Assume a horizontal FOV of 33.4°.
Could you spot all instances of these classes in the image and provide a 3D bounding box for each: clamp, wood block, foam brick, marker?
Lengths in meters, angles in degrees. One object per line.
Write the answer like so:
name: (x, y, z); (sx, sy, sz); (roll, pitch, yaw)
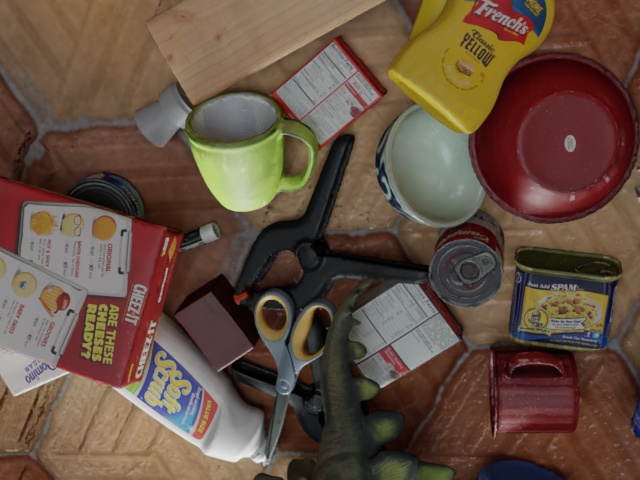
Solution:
clamp: (0.002, 0.156, 1.128); (0.171, 0.039, 0.120); (41, 123, -10)
wood block: (-0.043, -0.216, 0.986); (0.206, 0.090, 0.090); (-26, 102, 18)
foam brick: (-0.105, 0.086, 1.120); (0.053, 0.051, 0.078); (-32, 100, 18)
marker: (-0.162, 0.009, 1.123); (0.121, 0.020, 0.020); (-20, 104, 17)
clamp: (-0.007, 0.001, 1.075); (0.210, 0.036, 0.164); (-25, 89, 25)

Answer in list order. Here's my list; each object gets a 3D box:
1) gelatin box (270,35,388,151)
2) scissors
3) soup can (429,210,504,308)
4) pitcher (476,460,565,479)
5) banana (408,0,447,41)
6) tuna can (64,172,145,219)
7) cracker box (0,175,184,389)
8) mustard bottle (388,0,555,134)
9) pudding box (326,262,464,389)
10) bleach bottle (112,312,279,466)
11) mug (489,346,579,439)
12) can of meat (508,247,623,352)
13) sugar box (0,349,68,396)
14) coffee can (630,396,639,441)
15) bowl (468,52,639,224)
gelatin box: (0.009, -0.142, 1.033); (0.089, 0.030, 0.073); (-38, 96, 20)
scissors: (-0.049, 0.132, 1.103); (0.096, 0.016, 0.202); (34, 116, 7)
soup can: (0.142, 0.016, 1.021); (0.068, 0.102, 0.068); (3, 109, 10)
pitcher: (0.181, 0.356, 1.122); (0.149, 0.145, 0.243); (7, 107, -17)
banana: (0.103, -0.259, 0.973); (0.070, 0.037, 0.198); (-2, 108, 19)
tuna can: (-0.227, -0.027, 1.115); (0.086, 0.033, 0.086); (3, 109, 10)
cracker box: (-0.262, 0.037, 1.065); (0.214, 0.072, 0.164); (16, 92, 10)
mustard bottle: (0.153, -0.195, 0.953); (0.096, 0.058, 0.191); (38, 88, -12)
pudding box: (0.077, 0.090, 1.094); (0.114, 0.039, 0.090); (-34, 97, 17)
bleach bottle: (-0.145, 0.152, 1.146); (0.250, 0.068, 0.103); (38, 104, -7)
mug: (0.210, 0.144, 1.052); (0.081, 0.093, 0.117); (-1, 141, 6)
can of meat: (0.237, 0.059, 1.042); (0.102, 0.057, 0.084); (6, 111, 9)
sugar box: (-0.335, 0.075, 1.165); (0.093, 0.048, 0.176); (-23, 106, 15)
coffee can: (0.365, 0.131, 1.016); (0.103, 0.102, 0.140); (13, 110, 6)
bowl: (0.220, -0.091, 0.975); (0.162, 0.055, 0.162); (0, 99, -1)
